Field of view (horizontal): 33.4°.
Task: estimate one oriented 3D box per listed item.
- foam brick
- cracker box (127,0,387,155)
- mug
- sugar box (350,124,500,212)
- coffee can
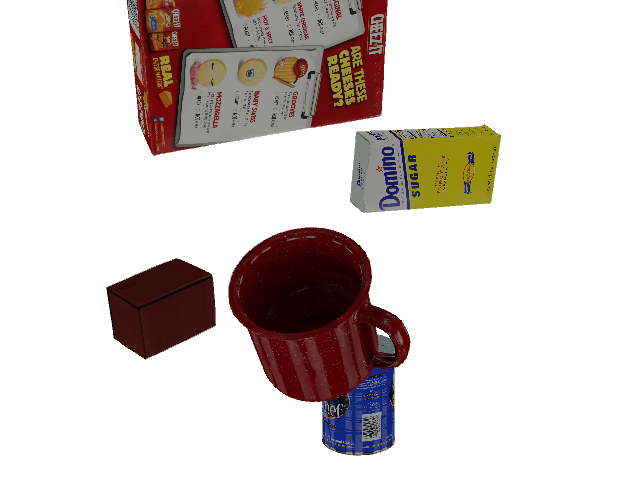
[{"bbox_3d":[-0.137,0.057,0.921,0.078,0.051,0.053,-24,32,-35],"label":"foam brick"},{"bbox_3d":[-0.054,-0.174,0.913,0.213,0.164,0.072,-12,40,-16],"label":"cracker box"},{"bbox_3d":[0.004,0.055,0.699,0.117,0.093,0.081,12,-38,23],"label":"mug"},{"bbox_3d":[0.127,-0.087,1.289,0.176,0.093,0.048,-7,26,-22],"label":"sugar box"},{"bbox_3d":[0.052,0.209,1.465,0.103,0.140,0.103,-1,15,0],"label":"coffee can"}]
